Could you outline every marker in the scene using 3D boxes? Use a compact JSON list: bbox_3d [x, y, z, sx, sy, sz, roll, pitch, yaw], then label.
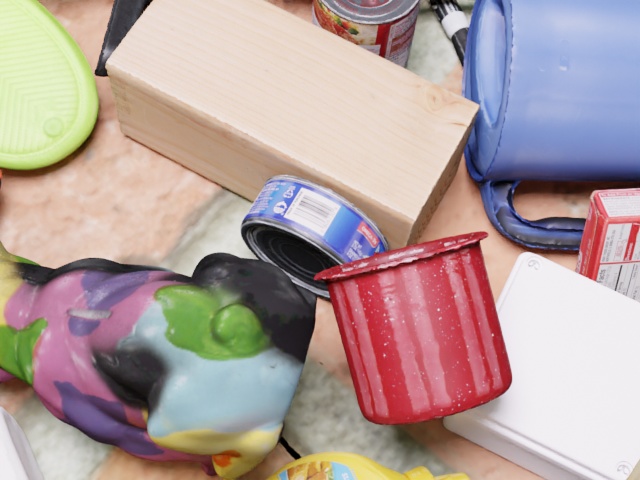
[{"bbox_3d":[0.086,-0.170,0.752,0.020,0.020,0.121,-19,68,-11],"label":"marker"}]

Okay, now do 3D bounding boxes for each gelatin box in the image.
[{"bbox_3d":[0.204,0.003,0.647,0.089,0.073,0.030,-4,43,-3],"label":"gelatin box"}]

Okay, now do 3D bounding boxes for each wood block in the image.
[{"bbox_3d":[-0.018,-0.074,0.666,0.206,0.090,0.090,27,67,9],"label":"wood block"}]

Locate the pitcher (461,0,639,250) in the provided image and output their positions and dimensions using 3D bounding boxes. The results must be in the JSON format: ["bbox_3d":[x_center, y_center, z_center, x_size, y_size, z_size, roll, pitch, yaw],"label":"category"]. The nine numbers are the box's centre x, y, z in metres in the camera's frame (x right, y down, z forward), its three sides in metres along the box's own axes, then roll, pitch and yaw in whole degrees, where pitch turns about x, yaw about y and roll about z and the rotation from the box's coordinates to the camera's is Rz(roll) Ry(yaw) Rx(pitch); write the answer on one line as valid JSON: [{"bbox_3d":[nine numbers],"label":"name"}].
[{"bbox_3d":[0.214,-0.085,0.669,0.242,0.149,0.145,4,51,-4],"label":"pitcher"}]

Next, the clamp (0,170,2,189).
[{"bbox_3d":[-0.261,0.033,0.620,0.209,0.036,0.164,-40,105,-31],"label":"clamp"}]

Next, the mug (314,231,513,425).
[{"bbox_3d":[0.049,0.046,0.565,0.093,0.117,0.081,-15,92,-14],"label":"mug"}]

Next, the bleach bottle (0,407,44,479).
[{"bbox_3d":[-0.262,0.187,0.555,0.250,0.068,0.102,-26,68,-10],"label":"bleach bottle"}]

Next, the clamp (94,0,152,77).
[{"bbox_3d":[-0.140,-0.186,0.708,0.120,0.039,0.171,41,45,-7],"label":"clamp"}]

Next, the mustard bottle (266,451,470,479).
[{"bbox_3d":[-0.006,0.167,0.574,0.191,0.058,0.096,-19,53,-11],"label":"mustard bottle"}]

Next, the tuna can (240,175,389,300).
[{"bbox_3d":[-0.004,0.001,0.635,0.086,0.086,0.033,27,69,10],"label":"tuna can"}]

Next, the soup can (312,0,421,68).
[{"bbox_3d":[0.027,-0.138,0.689,0.068,0.102,0.068,1,66,-2],"label":"soup can"}]
